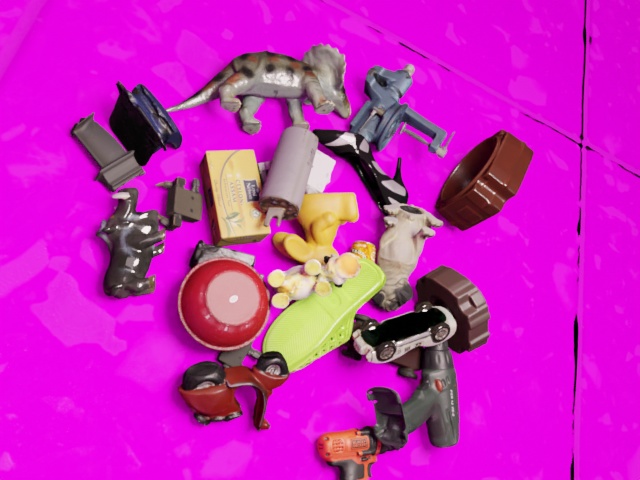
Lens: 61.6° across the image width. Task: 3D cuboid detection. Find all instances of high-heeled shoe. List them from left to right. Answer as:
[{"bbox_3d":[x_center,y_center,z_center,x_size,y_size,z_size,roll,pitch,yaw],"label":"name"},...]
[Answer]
[{"bbox_3d":[0.082,-0.135,1.128,0.249,0.086,0.145,15,81,-20],"label":"high-heeled shoe"}]

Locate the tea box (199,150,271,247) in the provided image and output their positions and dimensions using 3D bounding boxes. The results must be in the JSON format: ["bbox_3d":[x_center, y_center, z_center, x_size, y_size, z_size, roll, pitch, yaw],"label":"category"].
[{"bbox_3d":[-0.160,-0.078,1.001,0.098,0.068,0.169,-8,76,-26],"label":"tea box"}]

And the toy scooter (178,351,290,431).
[{"bbox_3d":[-0.138,0.264,0.896,0.184,0.075,0.135,-7,105,-13],"label":"toy scooter"}]

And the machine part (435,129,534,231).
[{"bbox_3d":[0.356,-0.132,1.183,0.087,0.201,0.201,38,62,-7],"label":"machine part"}]

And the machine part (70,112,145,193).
[{"bbox_3d":[-0.379,-0.154,0.941,0.084,0.039,0.139,-39,93,-25],"label":"machine part"}]

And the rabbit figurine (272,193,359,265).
[{"bbox_3d":[-0.002,-0.003,1.029,0.162,0.122,0.173,-6,96,-24],"label":"rabbit figurine"}]

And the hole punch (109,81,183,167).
[{"bbox_3d":[-0.300,-0.210,0.957,0.092,0.116,0.142,-34,90,-38],"label":"hole punch"}]

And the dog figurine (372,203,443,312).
[{"bbox_3d":[0.162,0.034,1.102,0.121,0.190,0.172,22,27,17],"label":"dog figurine"}]

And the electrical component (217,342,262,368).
[{"bbox_3d":[-0.150,0.196,0.943,0.094,0.021,0.063,35,63,-10],"label":"electrical component"}]

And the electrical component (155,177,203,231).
[{"bbox_3d":[-0.255,-0.067,0.969,0.078,0.045,0.102,13,68,-52],"label":"electrical component"}]

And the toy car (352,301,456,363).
[{"bbox_3d":[0.155,0.170,0.984,0.202,0.056,0.074,-15,41,-19],"label":"toy car"}]

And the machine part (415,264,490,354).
[{"bbox_3d":[0.259,0.139,1.063,0.056,0.179,0.179,-25,85,-22],"label":"machine part"}]

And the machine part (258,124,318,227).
[{"bbox_3d":[-0.056,-0.125,0.995,0.079,0.079,0.243,25,58,-16],"label":"machine part"}]

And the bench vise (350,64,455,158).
[{"bbox_3d":[0.186,-0.269,1.183,0.241,0.128,0.223,34,69,9],"label":"bench vise"}]

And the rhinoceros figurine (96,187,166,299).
[{"bbox_3d":[-0.318,0.006,0.904,0.112,0.073,0.190,4,74,-13],"label":"rhinoceros figurine"}]

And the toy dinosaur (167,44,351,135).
[{"bbox_3d":[-0.100,-0.319,1.085,0.405,0.131,0.192,3,60,-20],"label":"toy dinosaur"}]

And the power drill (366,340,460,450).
[{"bbox_3d":[0.180,0.279,0.994,0.207,0.086,0.232,-6,85,-49],"label":"power drill"}]

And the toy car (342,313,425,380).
[{"bbox_3d":[0.123,0.207,1.050,0.202,0.053,0.089,21,76,-22],"label":"toy car"}]

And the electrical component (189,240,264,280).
[{"bbox_3d":[-0.170,0.073,0.954,0.134,0.058,0.115,17,69,-19],"label":"electrical component"}]

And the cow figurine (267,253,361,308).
[{"bbox_3d":[-0.008,0.068,0.966,0.167,0.098,0.068,-17,88,1],"label":"cow figurine"}]
